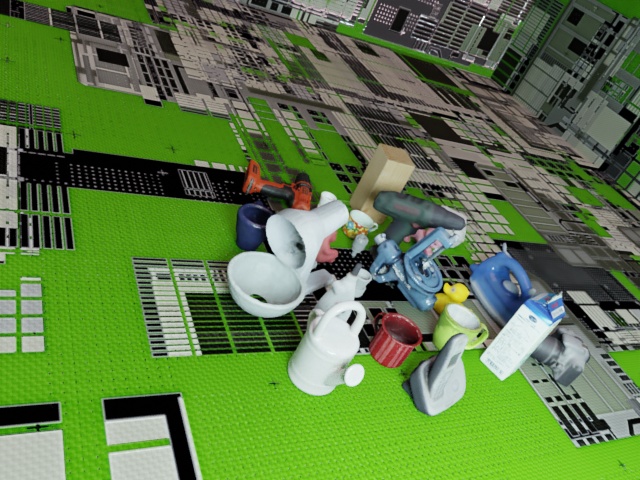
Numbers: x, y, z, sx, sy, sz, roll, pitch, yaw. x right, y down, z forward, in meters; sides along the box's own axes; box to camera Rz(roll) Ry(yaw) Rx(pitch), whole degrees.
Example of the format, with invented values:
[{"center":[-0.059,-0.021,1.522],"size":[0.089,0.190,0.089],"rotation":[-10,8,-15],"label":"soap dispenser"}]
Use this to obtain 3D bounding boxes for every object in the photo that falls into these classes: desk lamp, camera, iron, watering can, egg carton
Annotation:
[{"center":[-0.030,0.013,1.226],"size":[0.117,0.213,0.204],"rotation":[42,35,22],"label":"desk lamp"},{"center":[0.585,0.265,1.421],"size":[0.137,0.100,0.143],"rotation":[29,32,3],"label":"camera"},{"center":[0.507,0.133,1.514],"size":[0.119,0.141,0.257],"rotation":[8,37,-28],"label":"iron"},{"center":[0.025,0.189,1.035],"size":[0.172,0.194,0.101],"rotation":[44,36,25],"label":"watering can"},{"center":[0.392,-0.044,1.749],"size":[0.107,0.069,0.150],"rotation":[26,32,-1],"label":"egg carton"}]

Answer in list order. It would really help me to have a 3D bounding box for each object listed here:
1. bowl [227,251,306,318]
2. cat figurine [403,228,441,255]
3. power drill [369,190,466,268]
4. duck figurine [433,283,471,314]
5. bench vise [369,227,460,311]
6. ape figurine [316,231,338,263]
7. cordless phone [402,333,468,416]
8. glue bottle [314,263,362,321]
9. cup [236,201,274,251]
[{"center":[-0.118,0.103,1.166],"size":[0.168,0.074,0.167],"rotation":[19,33,-13],"label":"bowl"},{"center":[0.306,-0.015,1.600],"size":[0.067,0.117,0.127],"rotation":[-5,44,-40],"label":"cat figurine"},{"center":[0.226,-0.022,1.467],"size":[0.229,0.208,0.076],"rotation":[28,32,1],"label":"power drill"},{"center":[0.338,0.150,1.420],"size":[0.104,0.086,0.078],"rotation":[35,33,13],"label":"duck figurine"},{"center":[0.222,0.041,1.363],"size":[0.207,0.219,0.122],"rotation":[29,32,4],"label":"bench vise"},{"center":[0.013,0.005,1.384],"size":[0.076,0.092,0.077],"rotation":[7,37,-28],"label":"ape figurine"},{"center":[0.259,0.248,1.129],"size":[0.148,0.185,0.094],"rotation":[-14,50,-46],"label":"cordless phone"},{"center":[0.045,0.112,1.178],"size":[0.078,0.173,0.037],"rotation":[6,37,-29],"label":"glue bottle"},{"center":[-0.155,-0.030,1.308],"size":[0.092,0.095,0.117],"rotation":[18,33,-14],"label":"cup"}]
